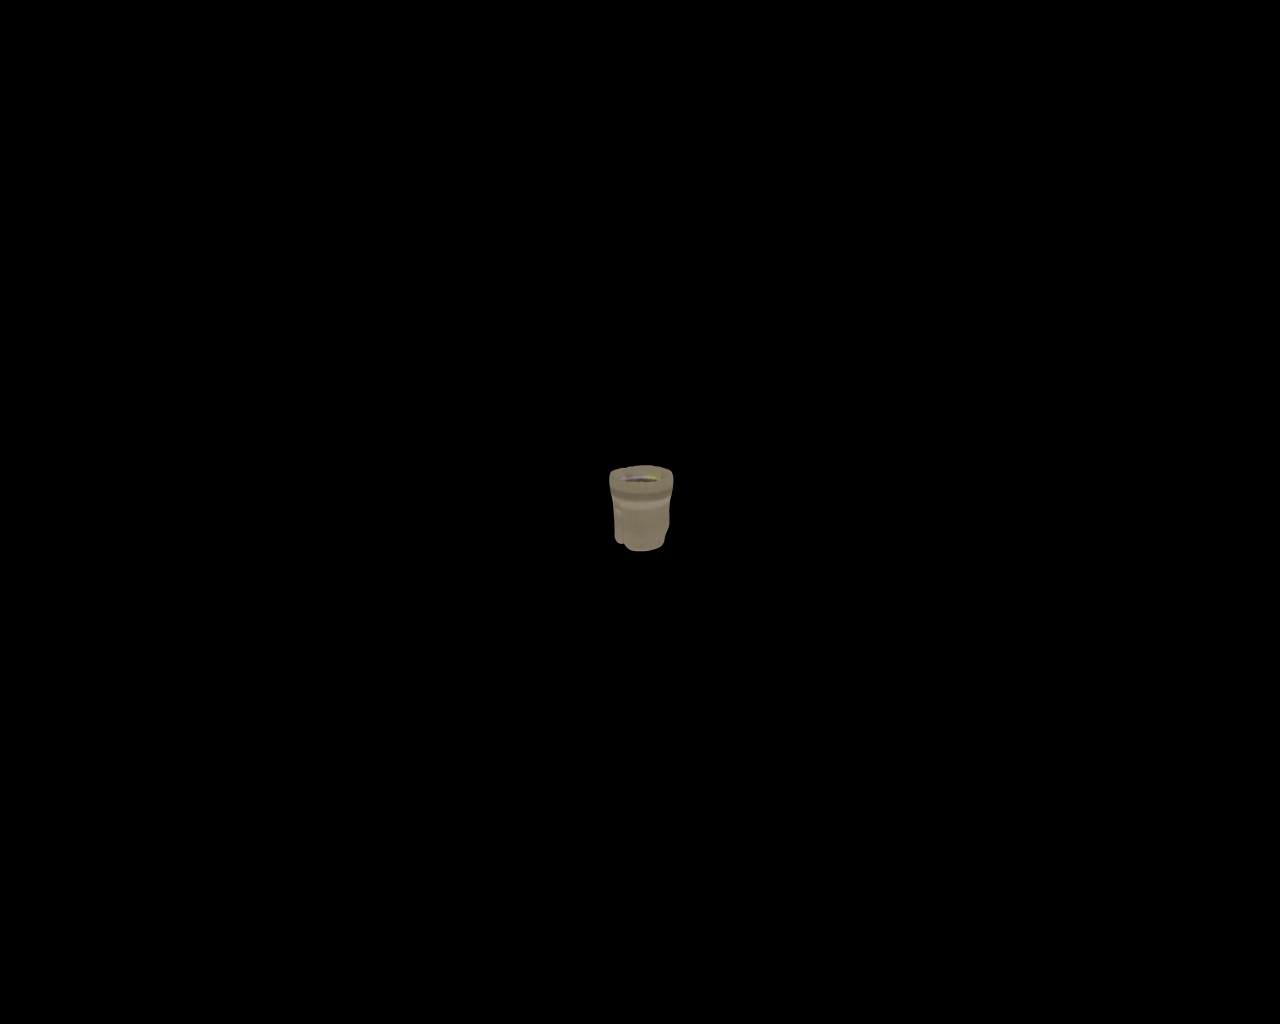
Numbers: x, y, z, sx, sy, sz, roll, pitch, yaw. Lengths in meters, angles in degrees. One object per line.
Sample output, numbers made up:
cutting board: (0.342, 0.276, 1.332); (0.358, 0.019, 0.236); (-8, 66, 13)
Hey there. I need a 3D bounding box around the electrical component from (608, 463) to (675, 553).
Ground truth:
electrical component: (0.001, -0.003, 0.650); (0.040, 0.046, 0.040); (0, 18, 0)
